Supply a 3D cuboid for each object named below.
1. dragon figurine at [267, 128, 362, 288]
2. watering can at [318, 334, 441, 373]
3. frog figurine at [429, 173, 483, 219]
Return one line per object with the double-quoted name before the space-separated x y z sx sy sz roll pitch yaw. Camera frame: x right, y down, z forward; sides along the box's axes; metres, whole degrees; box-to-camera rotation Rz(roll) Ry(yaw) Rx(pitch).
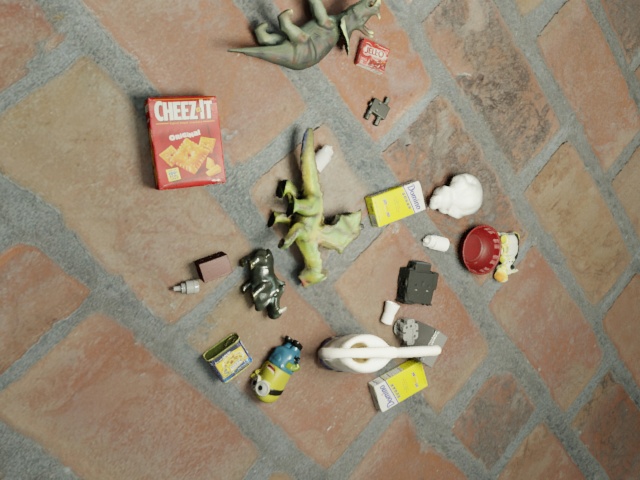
"dragon figurine" 0.004 -0.069 1.380 0.241 0.123 0.410 18 91 -28
"watering can" 0.142 0.314 1.425 0.347 0.222 0.105 5 76 -26
"frog figurine" 0.417 -0.135 1.575 0.160 0.124 0.135 -7 118 -36
